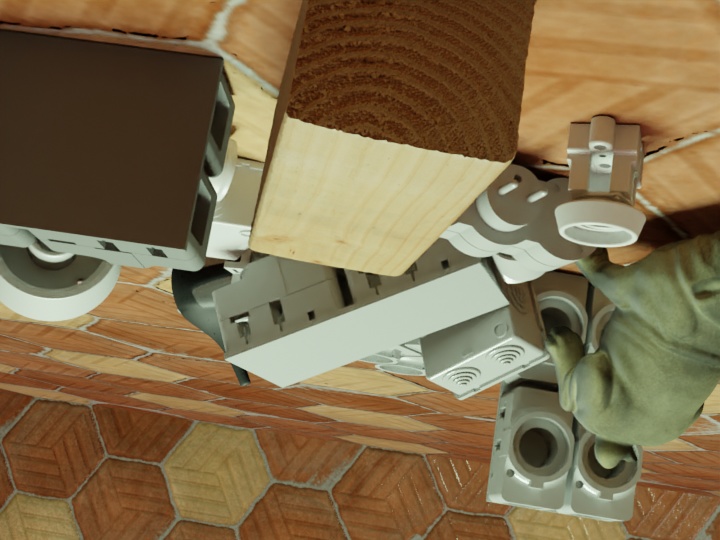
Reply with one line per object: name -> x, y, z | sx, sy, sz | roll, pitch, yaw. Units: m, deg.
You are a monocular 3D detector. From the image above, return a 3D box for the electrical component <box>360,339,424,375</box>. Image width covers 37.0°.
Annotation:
electrical component -> 0.069, 0.064, 1.048 | 0.186, 0.060, 0.105 | -1, 163, 37

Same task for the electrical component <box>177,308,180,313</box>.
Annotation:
electrical component -> -0.149, 0.022, 1.046 | 0.055, 0.047, 0.055 | 9, 166, 2

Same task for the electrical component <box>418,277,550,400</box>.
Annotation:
electrical component -> 0.091, 0.040, 0.836 | 0.100, 0.099, 0.048 | -30, 140, 29

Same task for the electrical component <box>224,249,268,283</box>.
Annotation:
electrical component -> -0.071, -0.004, 0.861 | 0.042, 0.063, 0.081 | 4, 165, 19

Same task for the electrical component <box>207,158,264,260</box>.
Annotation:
electrical component -> -0.114, -0.043, 0.742 | 0.100, 0.048, 0.100 | 8, 164, -19

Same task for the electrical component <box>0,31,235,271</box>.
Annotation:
electrical component -> -0.171, -0.066, 0.589 | 0.186, 0.105, 0.060 | 8, 166, 4

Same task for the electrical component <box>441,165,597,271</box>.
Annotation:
electrical component -> 0.085, -0.040, 0.641 | 0.138, 0.052, 0.074 | 13, 165, -16

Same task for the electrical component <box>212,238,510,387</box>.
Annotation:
electrical component -> 0.001, 0.016, 0.772 | 0.186, 0.060, 0.105 | -21, 158, 12

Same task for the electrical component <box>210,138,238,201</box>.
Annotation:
electrical component -> -0.109, -0.069, 0.665 | 0.055, 0.045, 0.045 | 15, 165, -23

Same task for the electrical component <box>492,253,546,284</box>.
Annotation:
electrical component -> 0.112, -0.016, 0.739 | 0.043, 0.043, 0.081 | 5, 165, 15

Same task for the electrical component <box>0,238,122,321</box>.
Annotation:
electrical component -> -0.234, -0.020, 0.820 | 0.108, 0.108, 0.060 | 13, 160, -13

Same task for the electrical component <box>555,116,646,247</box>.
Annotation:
electrical component -> 0.132, -0.045, 0.585 | 0.048, 0.055, 0.066 | 4, 165, 19

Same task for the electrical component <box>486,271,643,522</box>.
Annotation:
electrical component -> 0.171, 0.100, 0.866 | 0.105, 0.186, 0.060 | 10, 166, -3
